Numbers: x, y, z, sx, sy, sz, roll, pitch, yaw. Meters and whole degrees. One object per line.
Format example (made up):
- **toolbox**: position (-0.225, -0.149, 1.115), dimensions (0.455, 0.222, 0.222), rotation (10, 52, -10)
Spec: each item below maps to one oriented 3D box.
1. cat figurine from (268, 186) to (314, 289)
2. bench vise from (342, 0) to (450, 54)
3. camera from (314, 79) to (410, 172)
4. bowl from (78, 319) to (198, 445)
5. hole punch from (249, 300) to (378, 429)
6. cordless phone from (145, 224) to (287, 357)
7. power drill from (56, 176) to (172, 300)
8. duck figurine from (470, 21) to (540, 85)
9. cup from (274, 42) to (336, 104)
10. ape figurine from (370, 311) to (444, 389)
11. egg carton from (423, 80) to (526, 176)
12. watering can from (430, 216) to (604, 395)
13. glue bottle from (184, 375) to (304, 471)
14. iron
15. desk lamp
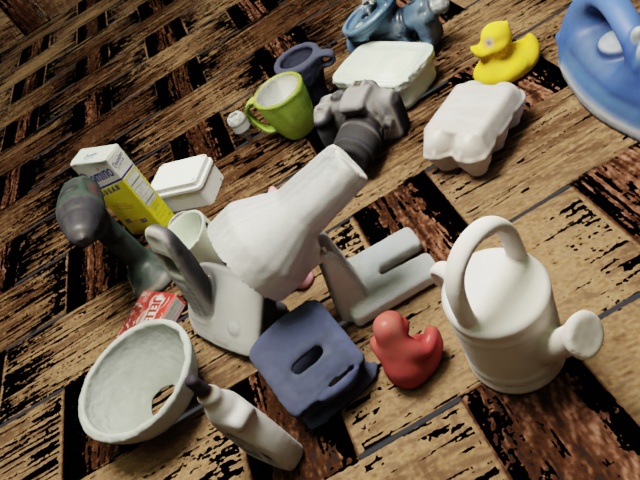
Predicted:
- **cat figurine**: position (-0.051, -0.013, 0.787), dimensions (0.067, 0.118, 0.128), rotation (-8, 48, 25)
- **bench vise**: position (0.114, -0.422, 0.989), dimensions (0.206, 0.220, 0.121), rotation (-10, 47, 24)
- **camera**: position (0.048, -0.173, 0.888), dimensions (0.142, 0.101, 0.137), rotation (1, 52, 32)
- **bowl**: position (-0.218, 0.190, 0.733), dimensions (0.167, 0.075, 0.167), rotation (-17, 45, 18)
- **hole punch**: position (-0.007, 0.137, 0.641), dimensions (0.109, 0.091, 0.100), rotation (-40, 42, -7)
- **cordless phone**: position (-0.139, 0.058, 0.724), dimensions (0.147, 0.186, 0.094), rotation (10, 58, 38)
- **power drill**: position (-0.317, -0.002, 0.872), dimensions (0.075, 0.209, 0.228), rotation (-39, 42, -6)
- **duck figurine**: position (0.277, -0.292, 0.868), dimensions (0.104, 0.086, 0.077), rotation (-24, 43, 10)
- **cup**: position (-0.013, -0.302, 1.049), dimensions (0.117, 0.095, 0.092), rotation (-6, 49, 27)
- **ape figurine**: position (0.085, 0.109, 0.609), dimensions (0.077, 0.092, 0.076), rotation (5, 54, 35)
- **egg carton**: position (0.213, -0.159, 0.797), dimensions (0.107, 0.070, 0.150), rotation (17, 62, 41)
- **watering can**: position (0.171, 0.057, 0.528), dimensions (0.172, 0.195, 0.101), rotation (4, 54, 34)
- **glue bottle**: position (-0.084, 0.182, 0.585), dimensions (0.077, 0.174, 0.037), rotation (8, 56, 36)
- **iron**: position (0.380, -0.244, 0.719), dimensions (0.118, 0.142, 0.258), rotation (-20, 44, 15)
- **desk lamp**: position (0.006, 0.002, 0.666), dimensions (0.203, 0.214, 0.117), rotation (-31, 42, 3)
